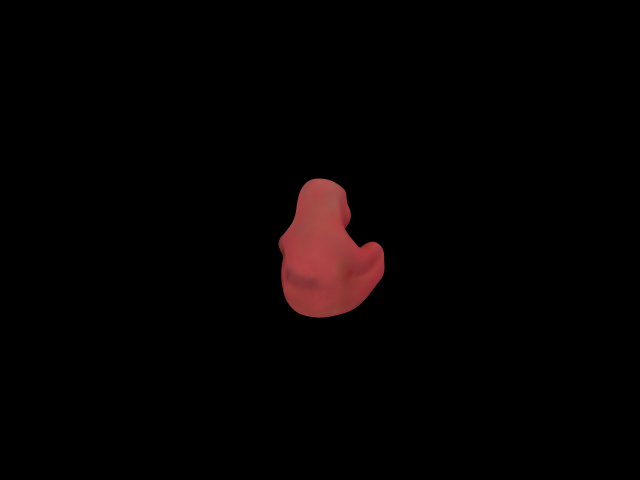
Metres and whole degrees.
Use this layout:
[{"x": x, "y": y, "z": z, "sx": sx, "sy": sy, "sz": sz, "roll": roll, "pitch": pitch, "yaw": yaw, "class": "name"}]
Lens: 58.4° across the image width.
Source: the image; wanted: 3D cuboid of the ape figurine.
[{"x": 0.004, "y": 0.001, "z": 0.400, "sx": 0.077, "sy": 0.092, "sz": 0.076, "roll": 17, "pitch": 29, "yaw": 33, "class": "ape figurine"}]
